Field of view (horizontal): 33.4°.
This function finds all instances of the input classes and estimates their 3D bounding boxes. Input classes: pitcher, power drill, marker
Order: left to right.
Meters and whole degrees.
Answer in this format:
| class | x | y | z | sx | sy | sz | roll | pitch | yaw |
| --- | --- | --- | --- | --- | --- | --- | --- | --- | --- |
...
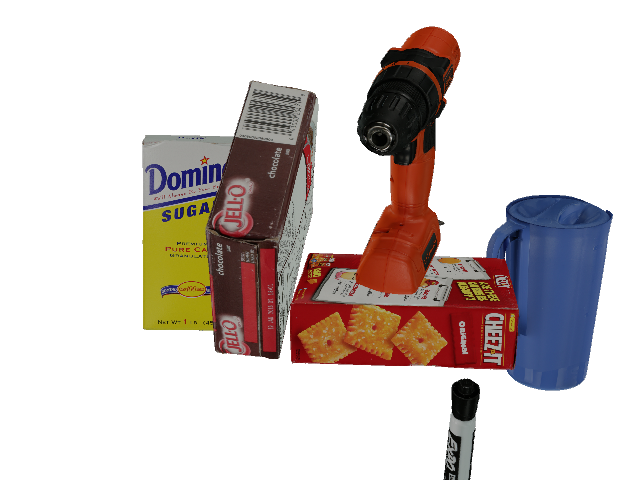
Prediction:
| class | x | y | z | sx | sy | sz | roll | pitch | yaw |
| --- | --- | --- | --- | --- | --- | --- | --- | --- | --- |
| power drill | 0.065 | -0.055 | 0.826 | 0.057 | 0.188 | 0.184 | 13 | 33 | 14 |
| marker | 0.095 | 0.140 | 0.727 | 0.020 | 0.121 | 0.020 | 0 | 37 | 0 |
| pitcher | 0.294 | 0.071 | 1.395 | 0.149 | 0.243 | 0.144 | 5 | 21 | 14 |

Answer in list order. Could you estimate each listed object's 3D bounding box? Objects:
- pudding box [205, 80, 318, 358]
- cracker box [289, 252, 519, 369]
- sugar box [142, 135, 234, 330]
| class | x | y | z | sx | sy | sz | roll | pitch | yaw |
| --- | --- | --- | --- | --- | --- | --- | --- | --- | --- |
| pudding box | -0.028 | -0.011 | 0.541 | 0.039 | 0.113 | 0.090 | 9 | -43 | 5 |
| cracker box | 0.084 | 0.069 | 1.073 | 0.214 | 0.072 | 0.164 | 2 | 16 | 5 |
| sugar box | -0.117 | -0.007 | 0.979 | 0.093 | 0.176 | 0.048 | 0 | 14 | -5 |
